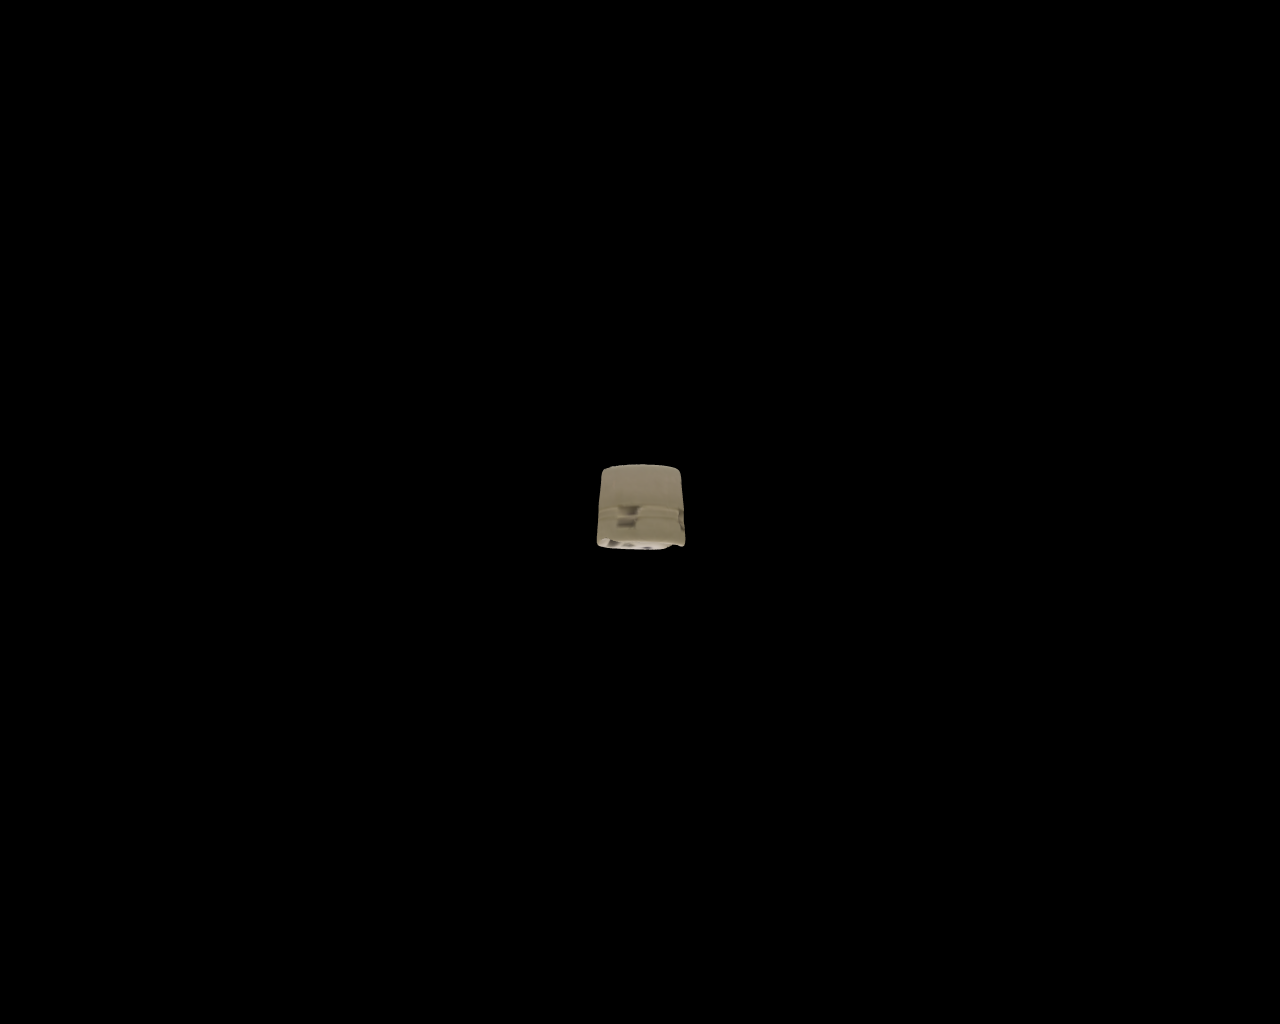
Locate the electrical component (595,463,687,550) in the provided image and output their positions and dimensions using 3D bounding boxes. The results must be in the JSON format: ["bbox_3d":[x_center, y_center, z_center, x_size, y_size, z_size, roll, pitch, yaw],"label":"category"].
[{"bbox_3d":[0.001,-0.003,0.650,0.055,0.047,0.055,0,-7,0],"label":"electrical component"}]
